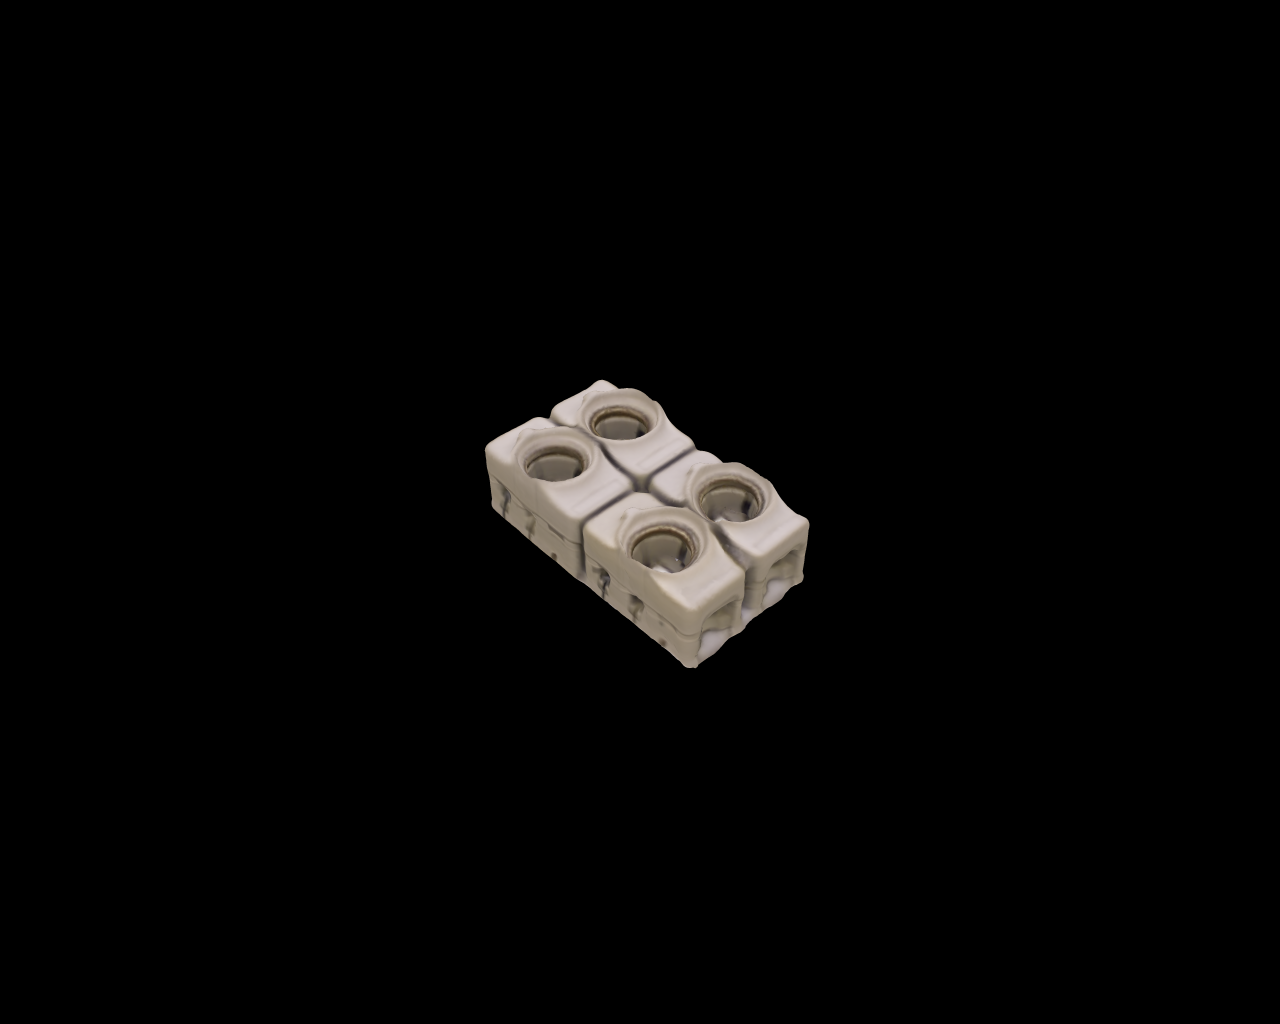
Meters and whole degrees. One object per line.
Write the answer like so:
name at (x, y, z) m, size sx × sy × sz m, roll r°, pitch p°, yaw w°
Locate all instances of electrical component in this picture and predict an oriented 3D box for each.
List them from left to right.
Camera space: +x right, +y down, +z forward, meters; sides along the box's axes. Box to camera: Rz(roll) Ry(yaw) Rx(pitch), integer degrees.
electrical component at (0.001, -0.003, 0.650) m, size 0.105 × 0.060 × 0.186 m, roll -33°, pitch 54°, yaw -29°
